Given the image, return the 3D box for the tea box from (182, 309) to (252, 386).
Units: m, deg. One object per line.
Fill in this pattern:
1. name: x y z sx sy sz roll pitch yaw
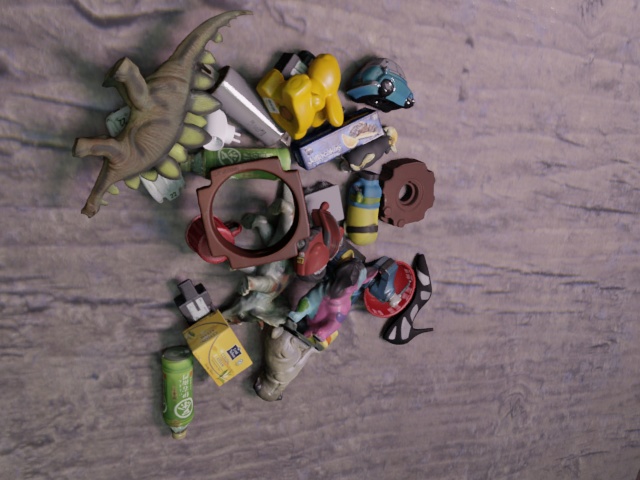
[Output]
1. tea box: -0.230 0.246 1.213 0.098 0.068 0.169 -34 139 -12

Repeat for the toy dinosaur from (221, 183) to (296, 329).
1. toy dinosaur: -0.094 0.032 1.213 0.192 0.131 0.404 33 84 -50

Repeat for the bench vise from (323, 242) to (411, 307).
1. bench vise: 0.079 0.118 1.308 0.224 0.129 0.240 34 120 2

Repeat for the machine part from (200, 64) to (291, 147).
1. machine part: -0.146 -0.268 1.088 0.243 0.079 0.079 39 88 -34

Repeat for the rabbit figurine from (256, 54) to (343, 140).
1. rabbit figurine: -0.012 -0.291 1.066 0.173 0.122 0.162 -54 128 -23

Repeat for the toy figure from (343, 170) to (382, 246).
1. toy figure: 0.104 -0.075 1.288 0.082 0.089 0.180 3 109 -22

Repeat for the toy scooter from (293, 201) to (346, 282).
1. toy scooter: -0.002 -0.004 1.171 0.184 0.075 0.135 -45 136 -44

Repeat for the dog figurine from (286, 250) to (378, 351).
1. dog figurine: 0.033 0.130 1.208 0.219 0.109 0.191 -48 163 -17

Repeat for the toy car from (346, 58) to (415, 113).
1. toy car: 0.143 -0.351 1.201 0.161 0.109 0.103 7 87 -39

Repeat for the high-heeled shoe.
1. high-heeled shoe: 0.235 0.165 1.479 0.145 0.086 0.248 -6 94 6

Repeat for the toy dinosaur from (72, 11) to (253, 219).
1. toy dinosaur: -0.287 -0.233 0.955 0.198 0.105 0.471 28 97 -33

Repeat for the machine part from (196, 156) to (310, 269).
1. machine part: -0.129 -0.055 1.052 0.201 0.087 0.200 -12 101 -5

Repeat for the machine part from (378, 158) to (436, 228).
1. machine part: 0.213 -0.119 1.350 0.179 0.056 0.179 -10 112 -26

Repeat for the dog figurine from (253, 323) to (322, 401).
1. dog figurine: -0.111 0.297 1.288 0.190 0.121 0.172 -52 129 -1

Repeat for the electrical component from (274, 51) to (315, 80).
1. electrical component: -0.046 -0.327 1.132 0.114 0.058 0.134 35 90 -35

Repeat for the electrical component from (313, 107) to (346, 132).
1. electrical component: 0.029 -0.256 1.219 0.094 0.021 0.063 -41 123 -10

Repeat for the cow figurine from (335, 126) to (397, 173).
1. cow figurine: 0.122 -0.213 1.241 0.167 0.098 0.068 -33 114 -14

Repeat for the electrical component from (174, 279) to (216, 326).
1. electrical component: -0.281 0.133 1.183 0.075 0.048 0.119 -33 120 -14

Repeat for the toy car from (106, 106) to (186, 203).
1. toy car: -0.334 -0.162 1.039 0.073 0.056 0.201 -35 120 -13

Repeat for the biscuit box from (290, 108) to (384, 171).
1. biscuit box: 0.038 -0.223 1.185 0.203 0.063 0.059 -29 120 -13
